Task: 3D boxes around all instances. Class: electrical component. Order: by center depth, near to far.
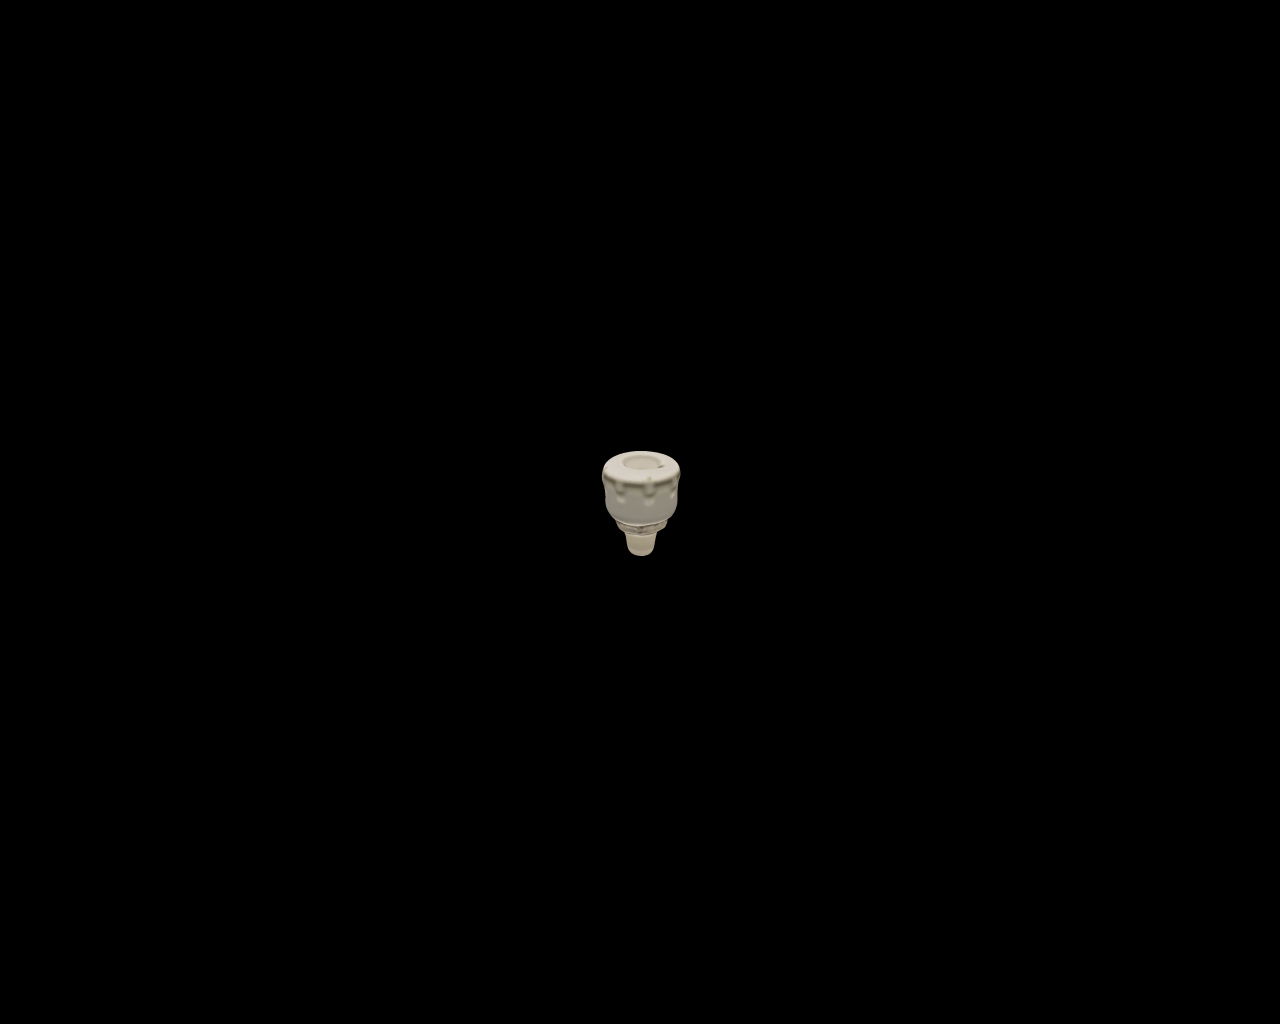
[{"bbox_3d":[0.001,-0.003,0.650,0.048,0.062,0.048,0,24,0],"label":"electrical component"}]
